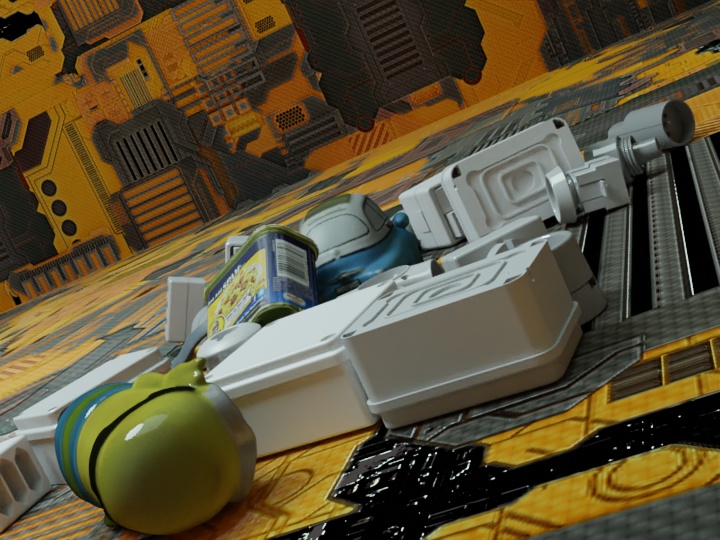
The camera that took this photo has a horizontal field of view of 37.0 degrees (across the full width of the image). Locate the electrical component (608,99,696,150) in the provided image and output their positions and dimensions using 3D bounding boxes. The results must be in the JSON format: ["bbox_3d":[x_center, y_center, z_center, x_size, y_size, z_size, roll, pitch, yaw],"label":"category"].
[{"bbox_3d":[0.272,-0.132,1.019,0.043,0.043,0.081,-30,10,-28],"label":"electrical component"}]

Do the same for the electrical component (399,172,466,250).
[{"bbox_3d":[0.099,-0.068,1.051,0.096,0.061,0.061,-30,10,-28],"label":"electrical component"}]

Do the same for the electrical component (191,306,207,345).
[{"bbox_3d":[-0.094,0.036,1.000,0.138,0.052,0.074,-29,10,-23],"label":"electrical component"}]

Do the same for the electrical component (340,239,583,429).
[{"bbox_3d":[0.057,0.035,0.585,0.113,0.057,0.078,-20,10,26],"label":"electrical component"}]

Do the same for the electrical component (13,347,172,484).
[{"bbox_3d":[-0.199,0.112,0.832,0.078,0.057,0.113,-15,13,48],"label":"electrical component"}]

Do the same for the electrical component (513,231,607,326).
[{"bbox_3d":[0.110,0.008,0.632,0.055,0.047,0.055,-24,9,4],"label":"electrical component"}]

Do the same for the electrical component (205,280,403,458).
[{"bbox_3d":[-0.027,0.062,0.660,0.109,0.056,0.109,-20,10,28],"label":"electrical component"}]

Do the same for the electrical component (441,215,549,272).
[{"bbox_3d":[0.098,-0.001,0.696,0.066,0.047,0.077,-26,3,-8],"label":"electrical component"}]

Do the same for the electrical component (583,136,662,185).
[{"bbox_3d":[0.228,-0.095,0.927,0.062,0.043,0.043,-20,10,25],"label":"electrical component"}]

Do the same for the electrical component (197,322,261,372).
[{"bbox_3d":[-0.079,0.070,0.733,0.048,0.062,0.048,-24,10,4],"label":"electrical component"}]

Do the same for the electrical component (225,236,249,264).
[{"bbox_3d":[-0.092,-0.002,1.119,0.096,0.061,0.061,0,8,-4],"label":"electrical component"}]

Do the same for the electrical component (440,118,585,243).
[{"bbox_3d":[0.135,-0.075,0.931,0.113,0.078,0.057,-26,2,-4],"label":"electrical component"}]

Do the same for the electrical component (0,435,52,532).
[{"bbox_3d":[-0.279,0.163,0.781,0.077,0.047,0.066,-21,10,23],"label":"electrical component"}]

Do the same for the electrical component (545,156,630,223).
[{"bbox_3d":[0.183,-0.066,0.873,0.055,0.048,0.066,-17,9,3],"label":"electrical component"}]

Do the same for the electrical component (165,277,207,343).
[{"bbox_3d":[-0.166,0.043,1.142,0.077,0.065,0.047,3,4,-12],"label":"electrical component"}]

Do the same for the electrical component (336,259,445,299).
[{"bbox_3d":[0.021,0.030,0.752,0.077,0.044,0.079,-22,9,18],"label":"electrical component"}]
